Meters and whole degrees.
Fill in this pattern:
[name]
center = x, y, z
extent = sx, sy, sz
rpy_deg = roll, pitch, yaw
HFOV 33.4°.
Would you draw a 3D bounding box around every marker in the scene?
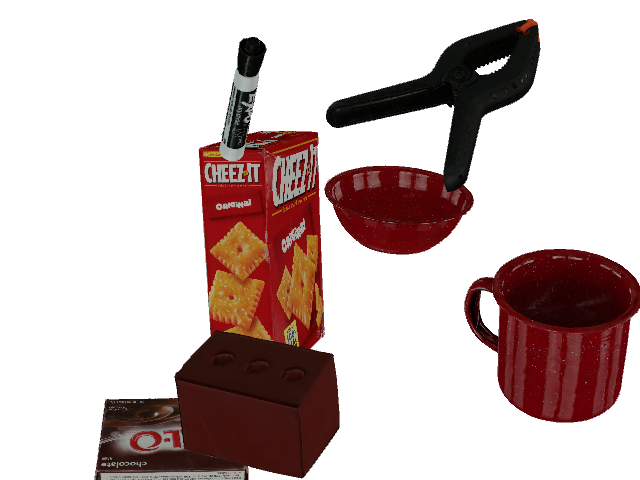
[marker]
center = -0.057, -0.101, 0.771
extent = 0.020, 0.020, 0.121
rpy_deg = 0, -34, -13

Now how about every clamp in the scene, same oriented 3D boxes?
[clamp]
center = 0.131, -0.129, 0.962
extent = 0.209, 0.036, 0.165
rpy_deg = -34, 48, -15

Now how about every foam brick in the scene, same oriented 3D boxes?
[foam brick]
center = -0.035, 0.091, 0.602
extent = 0.078, 0.051, 0.052
rpy_deg = 9, 29, 21

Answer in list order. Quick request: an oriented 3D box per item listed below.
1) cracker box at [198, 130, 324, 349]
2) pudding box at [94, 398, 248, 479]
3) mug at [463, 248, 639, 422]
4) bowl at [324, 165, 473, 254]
[cracker box]
center = -0.048, 0.010, 1.008
extent = 0.072, 0.214, 0.164
rpy_deg = 2, 11, 16
[pudding box]
center = -0.112, 0.160, 0.815
extent = 0.113, 0.039, 0.090
rpy_deg = -2, 26, -5
[mug]
center = 0.148, 0.061, 0.703
extent = 0.117, 0.081, 0.093
rpy_deg = 17, 37, 29
[bowl]
center = 0.083, -0.028, 1.165
extent = 0.162, 0.055, 0.162
rpy_deg = 3, 25, -2
